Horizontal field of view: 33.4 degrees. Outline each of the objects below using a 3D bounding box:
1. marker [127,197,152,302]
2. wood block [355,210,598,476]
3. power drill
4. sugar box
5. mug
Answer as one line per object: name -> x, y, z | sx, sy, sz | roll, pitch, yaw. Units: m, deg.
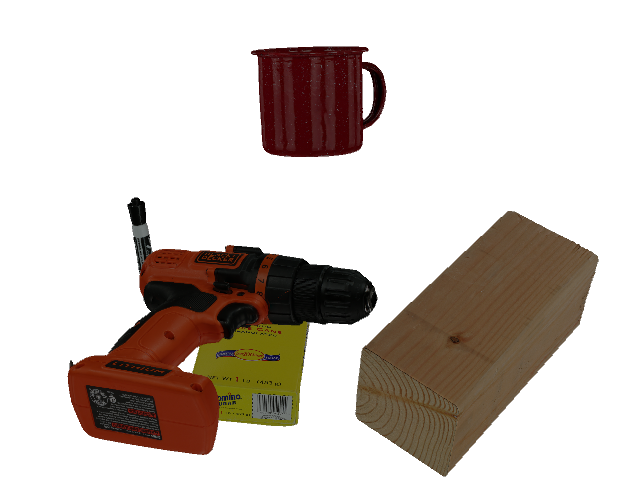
marker -> -0.193, 0.011, 1.169 | 0.020, 0.121, 0.020 | -5, 21, 2
wood block -> 0.128, 0.077, 0.863 | 0.091, 0.090, 0.205 | 31, 50, 27
power drill -> -0.070, 0.068, 0.736 | 0.185, 0.057, 0.187 | 3, 28, 21
sugar box -> -0.058, 0.090, 0.956 | 0.093, 0.048, 0.176 | 5, 35, 1
mug -> 0.003, -0.113, 0.858 | 0.117, 0.081, 0.093 | -10, 15, -33
